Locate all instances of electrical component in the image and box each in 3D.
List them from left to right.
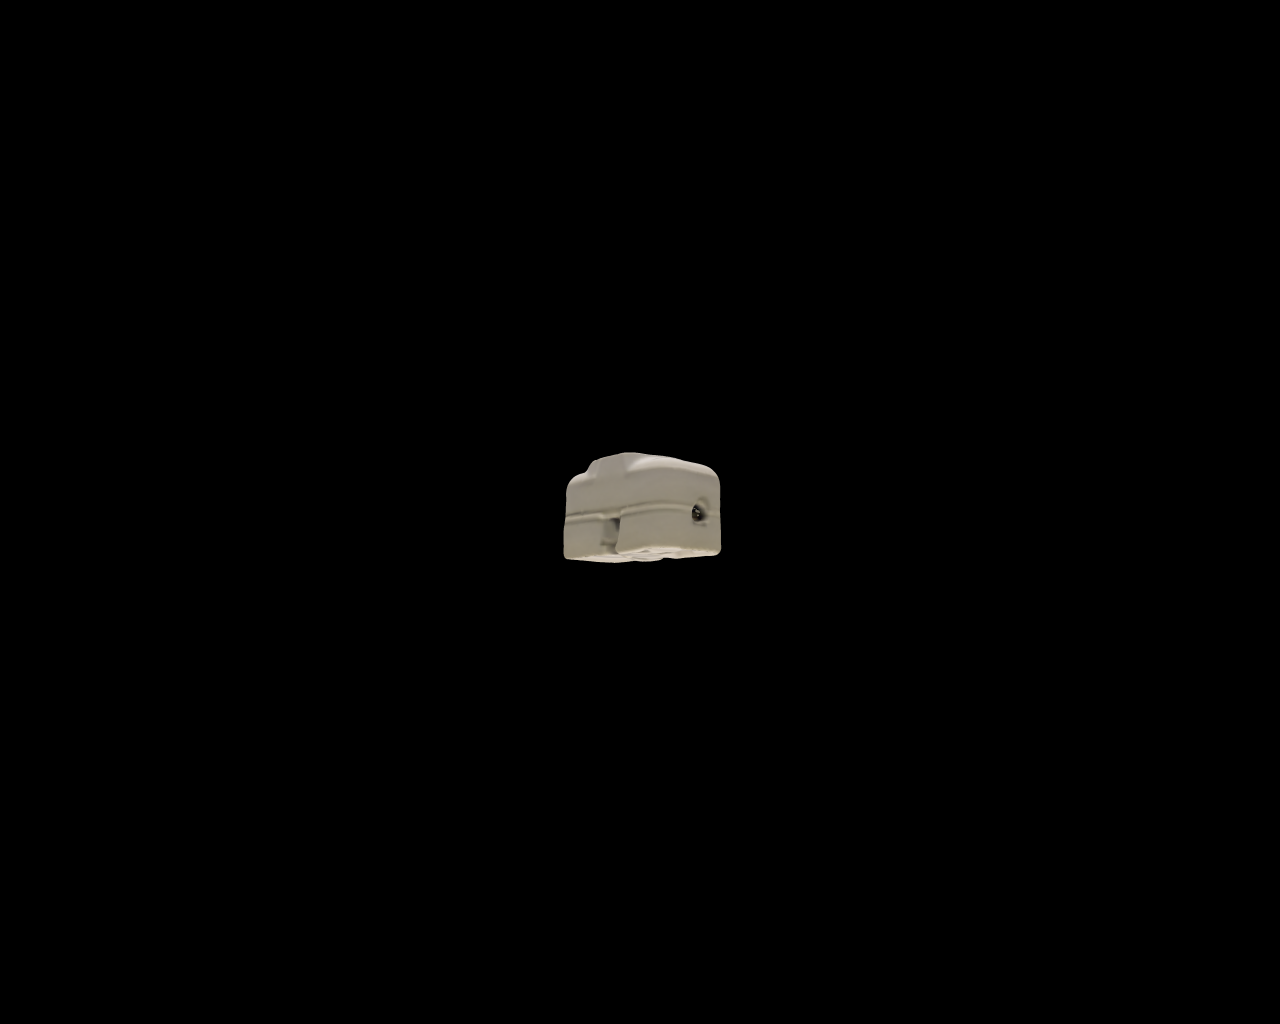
[{"bbox_3d":[0.001,-0.003,0.650,0.095,0.059,0.054,-8,-11,43],"label":"electrical component"}]
